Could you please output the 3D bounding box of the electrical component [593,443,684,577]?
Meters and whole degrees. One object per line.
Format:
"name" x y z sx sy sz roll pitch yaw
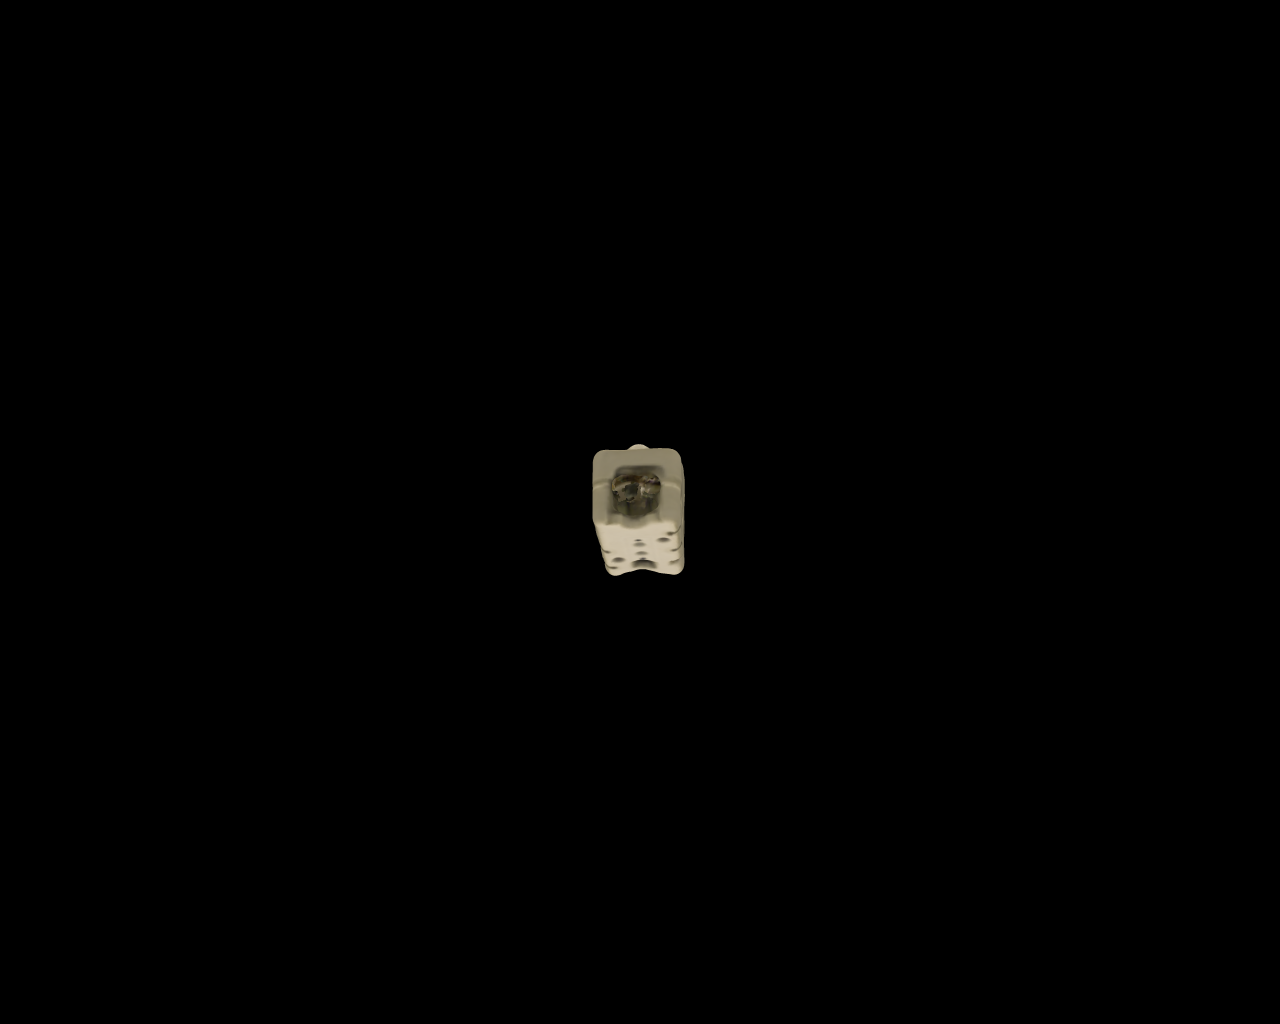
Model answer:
"electrical component" 0.001 -0.003 0.650 0.050 0.056 0.089 -1 -23 3
